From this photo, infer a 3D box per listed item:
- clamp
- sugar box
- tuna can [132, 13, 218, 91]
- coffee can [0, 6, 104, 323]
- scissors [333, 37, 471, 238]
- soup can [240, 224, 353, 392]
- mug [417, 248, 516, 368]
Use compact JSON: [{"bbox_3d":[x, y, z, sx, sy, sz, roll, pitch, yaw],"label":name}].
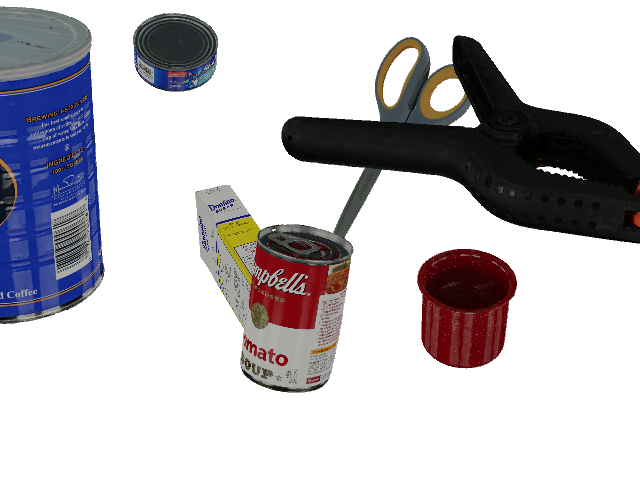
[{"bbox_3d":[0.092,-0.050,0.594,0.164,0.036,0.210,-26,43,-28],"label":"clamp"},{"bbox_3d":[-0.076,0.028,1.081,0.048,0.093,0.176,-14,41,-17],"label":"sugar box"},{"bbox_3d":[-0.148,-0.192,1.093,0.086,0.086,0.034,0,-39,-8],"label":"tuna can"},{"bbox_3d":[-0.170,-0.042,0.567,0.103,0.140,0.103,2,28,-1],"label":"coffee can"},{"bbox_3d":[0.071,-0.076,0.904,0.096,0.202,0.016,10,-11,21],"label":"scissors"},{"bbox_3d":[-0.018,0.047,0.757,0.068,0.102,0.068,8,20,-3],"label":"soup can"},{"bbox_3d":[0.136,0.061,1.034,0.093,0.081,0.117,-9,39,-8],"label":"mug"}]
